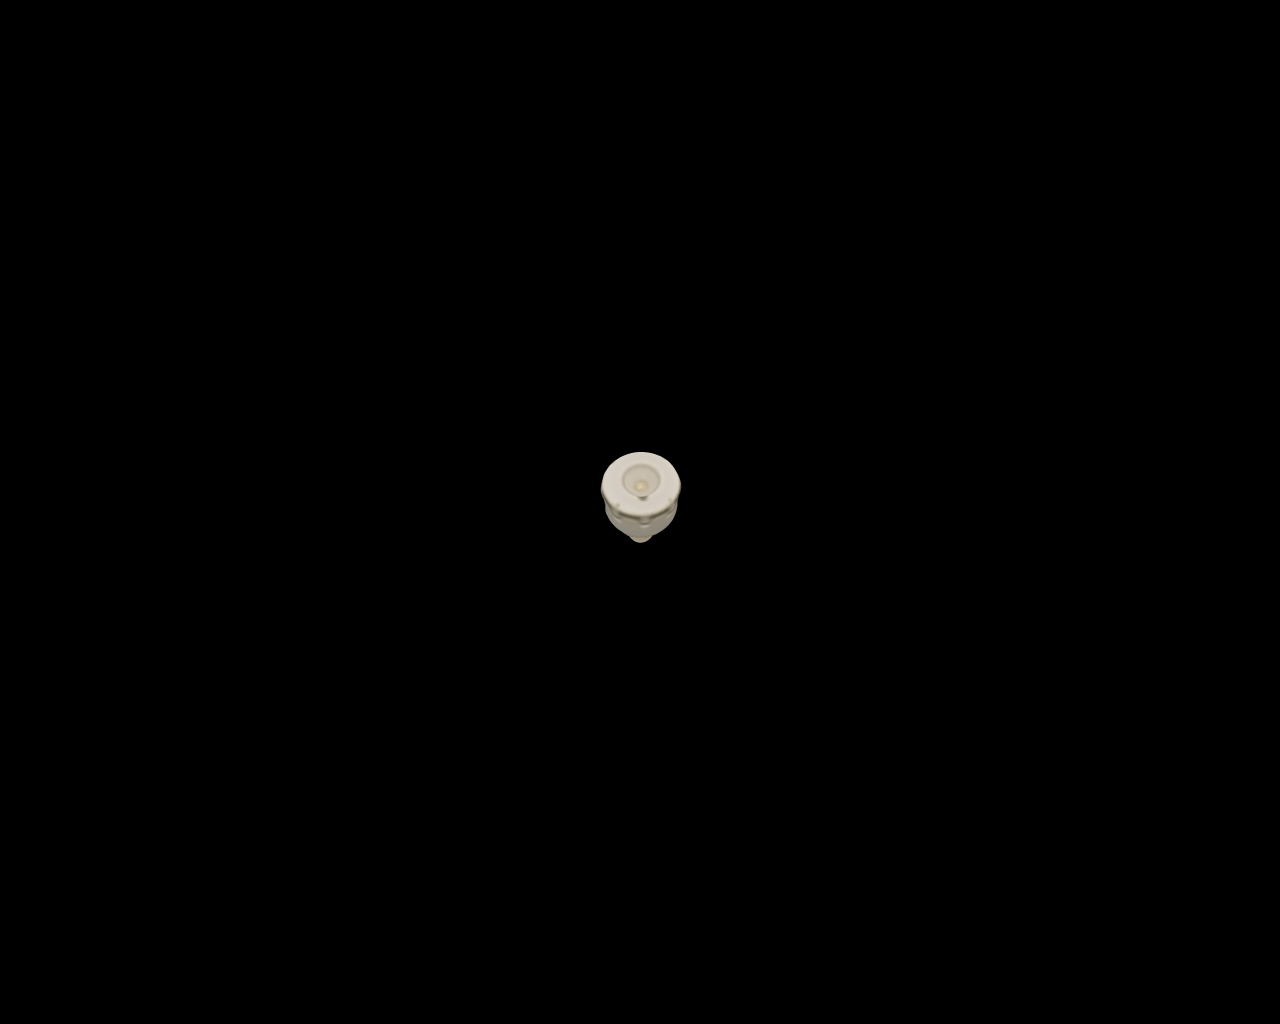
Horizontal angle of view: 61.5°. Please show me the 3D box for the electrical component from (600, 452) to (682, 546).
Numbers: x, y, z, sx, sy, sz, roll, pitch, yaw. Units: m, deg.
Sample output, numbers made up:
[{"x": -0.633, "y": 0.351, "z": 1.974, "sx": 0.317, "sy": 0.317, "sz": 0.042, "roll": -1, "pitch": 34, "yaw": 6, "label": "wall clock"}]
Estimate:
[{"x": 0.001, "y": -0.003, "z": 0.650, "sx": 0.048, "sy": 0.048, "sz": 0.062, "roll": 0, "pitch": -34, "yaw": 0, "label": "electrical component"}]
